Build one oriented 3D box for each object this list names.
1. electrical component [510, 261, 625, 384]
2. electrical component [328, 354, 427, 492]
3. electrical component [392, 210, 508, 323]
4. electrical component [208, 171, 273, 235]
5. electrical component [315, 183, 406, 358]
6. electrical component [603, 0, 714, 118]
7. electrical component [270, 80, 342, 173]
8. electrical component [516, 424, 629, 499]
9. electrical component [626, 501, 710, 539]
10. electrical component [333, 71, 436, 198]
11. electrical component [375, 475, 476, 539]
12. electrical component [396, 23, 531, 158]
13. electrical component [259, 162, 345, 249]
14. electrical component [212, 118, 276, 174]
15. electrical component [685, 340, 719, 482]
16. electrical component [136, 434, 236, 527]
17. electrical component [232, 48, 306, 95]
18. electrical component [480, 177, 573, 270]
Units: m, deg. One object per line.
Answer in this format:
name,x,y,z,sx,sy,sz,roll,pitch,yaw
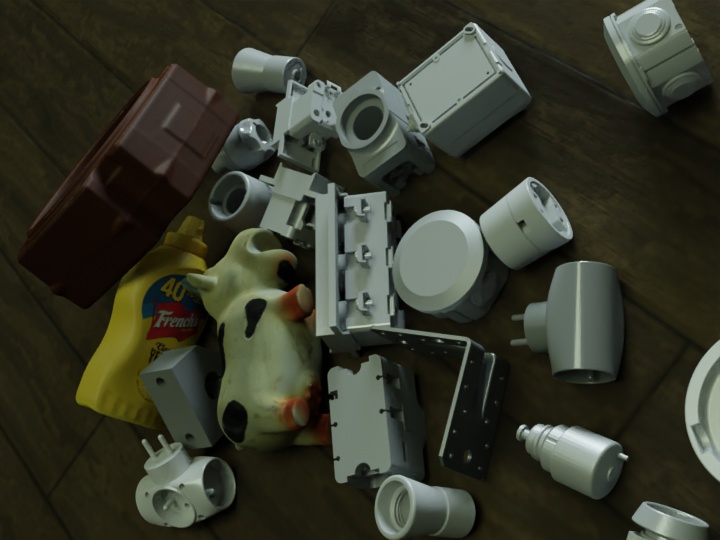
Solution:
electrical component,0.142,0.039,0.757,0.079,0.043,0.077,-9,67,35
electrical component,0.014,0.118,0.814,0.050,0.056,0.089,-20,61,29
electrical component,0.069,-0.001,0.823,0.080,0.051,0.080,-15,63,32
electrical component,-0.105,-0.059,0.982,0.055,0.047,0.055,-15,63,32
electrical component,0.000,0.000,0.866,0.063,0.078,0.121,-6,66,12
electrical component,0.210,-0.153,0.761,0.051,0.080,0.080,-28,57,20
electrical component,-0.043,-0.133,0.955,0.064,0.042,0.081,-27,50,46
electrical component,0.140,0.124,0.725,0.078,0.040,0.040,21,85,41
electrical component,0.188,0.177,0.665,0.066,0.048,0.055,18,91,40
electrical component,0.017,-0.116,0.907,0.050,0.056,0.089,-34,54,22
electrical component,0.049,0.170,0.759,0.044,0.065,0.044,-24,60,49
electrical component,0.080,-0.137,0.864,0.096,0.061,0.061,-37,54,20
electrical component,-0.054,-0.055,0.945,0.081,0.042,0.063,21,87,41
electrical component,-0.114,-0.112,1.014,0.062,0.043,0.043,-29,57,27
electrical component,0.256,0.088,0.638,0.108,0.060,0.108,-15,63,32
electrical component,-0.157,0.174,0.911,0.077,0.079,0.044,-19,19,30
electrical component,-0.084,-0.187,1.024,0.065,0.044,0.044,13,80,35
electrical component,0.122,-0.033,0.795,0.047,0.055,0.055,-36,54,25
